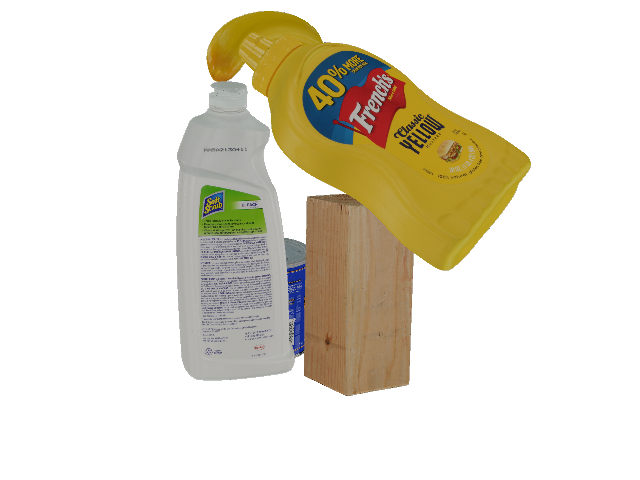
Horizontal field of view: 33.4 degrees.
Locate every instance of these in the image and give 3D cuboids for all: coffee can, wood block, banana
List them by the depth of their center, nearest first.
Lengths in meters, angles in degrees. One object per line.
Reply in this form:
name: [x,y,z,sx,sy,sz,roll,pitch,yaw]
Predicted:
banana: [-0.051,-0.181,0.978,0.070,0.037,0.197,41,32,19]
wood block: [0.041,0.055,1.183,0.090,0.206,0.091,-5,12,-33]
coffee can: [-0.066,0.078,1.437,0.103,0.140,0.103,2,20,-1]

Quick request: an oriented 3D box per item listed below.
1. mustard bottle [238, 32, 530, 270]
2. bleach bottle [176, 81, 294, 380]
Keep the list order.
mustard bottle: [0.028,-0.069,0.658,0.192,0.096,0.058,36,-35,12]
bleach bottle: [-0.070,-0.008,0.902,0.102,0.251,0.068,-4,21,-17]
